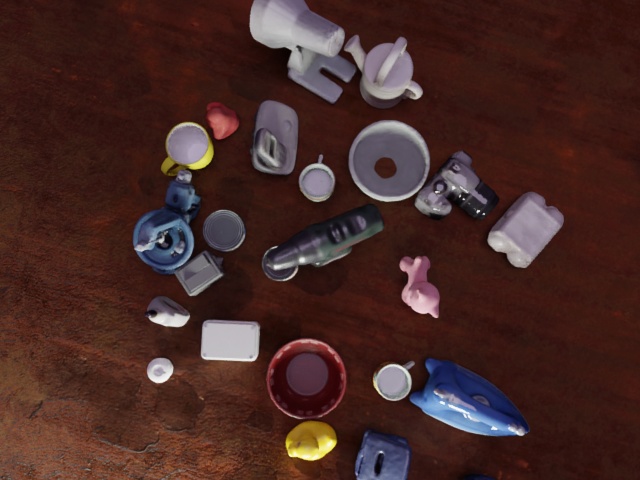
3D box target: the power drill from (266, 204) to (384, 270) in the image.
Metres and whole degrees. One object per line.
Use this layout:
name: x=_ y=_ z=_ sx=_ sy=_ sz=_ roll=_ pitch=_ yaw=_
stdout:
power drill: x=0.010 y=0.004 z=1.111 sx=0.229 sy=0.208 sz=0.075 roll=-26 pitch=86 yaw=-2

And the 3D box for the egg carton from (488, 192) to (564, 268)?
egg carton: x=0.424 y=-0.023 z=1.184 sx=0.107 sy=0.069 sz=0.150 roll=40 pitch=87 yaw=3

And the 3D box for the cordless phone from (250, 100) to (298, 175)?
cordless phone: x=-0.095 y=-0.213 z=1.138 sx=0.094 sy=0.185 sz=0.148 roll=2 pitch=86 yaw=0

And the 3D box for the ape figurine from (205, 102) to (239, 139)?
ape figurine: x=-0.209 y=-0.252 z=1.186 sx=0.076 sy=0.092 sz=0.078 roll=5 pitch=86 yaw=0

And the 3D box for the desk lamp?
desk lamp: x=-0.027 y=-0.394 z=1.137 sx=0.203 sy=0.213 sz=0.118 roll=31 pitch=86 yaw=2

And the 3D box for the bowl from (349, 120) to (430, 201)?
bowl: x=0.140 y=-0.159 z=1.190 sx=0.167 sy=0.074 sz=0.167 roll=0 pitch=86 yaw=0

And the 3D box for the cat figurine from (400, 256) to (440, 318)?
cat figurine: x=0.203 y=0.093 z=1.151 sx=0.067 sy=0.117 sz=0.128 roll=-5 pitch=86 yaw=0

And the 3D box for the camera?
camera: x=0.289 y=-0.094 z=1.173 sx=0.137 sy=0.101 sz=0.143 roll=40 pitch=87 yaw=3

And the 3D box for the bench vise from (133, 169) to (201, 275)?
bench vise: x=-0.308 y=-0.038 z=1.107 sx=0.121 sy=0.219 sz=0.207 roll=-2 pitch=86 yaw=0

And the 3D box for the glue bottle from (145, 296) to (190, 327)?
glue bottle: x=-0.308 y=0.142 z=1.117 sx=0.078 sy=0.173 sz=0.037 roll=30 pitch=86 yaw=2

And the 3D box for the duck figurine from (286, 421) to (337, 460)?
duck figurine: x=-0.018 y=0.408 z=1.143 sx=0.104 sy=0.086 sz=0.077 roll=-11 pitch=86 yaw=-1

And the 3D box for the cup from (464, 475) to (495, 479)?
cup: x=0.327 y=0.509 z=1.133 sx=0.117 sy=0.095 sz=0.092 roll=27 pitch=86 yaw=2

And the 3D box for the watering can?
watering can: x=0.128 y=-0.342 z=1.143 sx=0.173 sy=0.194 sz=0.101 roll=12 pitch=86 yaw=1

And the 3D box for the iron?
iron: x=0.315 y=0.332 z=1.122 sx=0.258 sy=0.141 sz=0.119 roll=24 pitch=86 yaw=2

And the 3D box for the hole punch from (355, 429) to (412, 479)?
hole punch: x=0.124 y=0.444 z=1.139 sx=0.101 sy=0.091 sz=0.109 roll=14 pitch=86 yaw=1
